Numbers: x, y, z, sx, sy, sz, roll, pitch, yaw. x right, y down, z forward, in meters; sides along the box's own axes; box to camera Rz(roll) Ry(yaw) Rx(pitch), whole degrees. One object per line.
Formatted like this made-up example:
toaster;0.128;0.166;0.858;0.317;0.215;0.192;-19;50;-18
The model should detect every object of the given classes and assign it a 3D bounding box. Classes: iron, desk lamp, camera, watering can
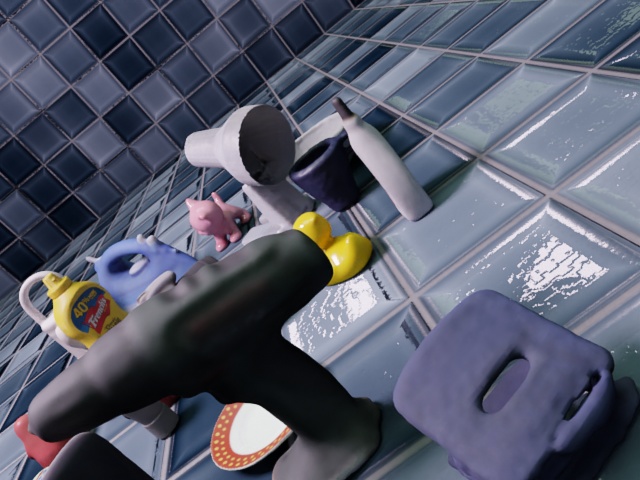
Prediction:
iron;-0.337;0.048;1.095;0.257;0.142;0.119;-24;27;35
desk lamp;-0.107;-0.099;0.907;0.202;0.214;0.118;-13;35;49
camera;-0.191;0.084;0.846;0.137;0.101;0.142;-50;24;-22
watering can;-0.463;0.137;1.059;0.101;0.194;0.172;-48;23;-19

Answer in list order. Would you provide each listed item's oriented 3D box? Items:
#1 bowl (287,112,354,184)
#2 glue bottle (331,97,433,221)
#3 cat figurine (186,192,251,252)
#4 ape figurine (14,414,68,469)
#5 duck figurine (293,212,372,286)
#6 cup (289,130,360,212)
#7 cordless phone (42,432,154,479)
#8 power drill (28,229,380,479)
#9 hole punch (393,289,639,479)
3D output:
bowl;0.005;-0.147;1.004;0.167;0.075;0.167;-33;23;17
glue bottle;0.068;-0.101;0.684;0.037;0.173;0.078;-39;22;3
cat figurine;-0.201;-0.046;1.086;0.067;0.118;0.128;-30;24;24
ape figurine;-0.385;0.277;0.804;0.078;0.092;0.076;-37;22;9
duck figurine;0.006;0.003;0.703;0.104;0.086;0.078;-11;36;50
cup;0.025;-0.099;0.854;0.118;0.095;0.091;-40;22;0
cordless phone;-0.124;0.223;0.361;0.094;0.185;0.148;-20;29;40
power drill;-0.058;0.113;0.434;0.230;0.209;0.075;-45;23;-11
hole punch;0.117;0.093;0.346;0.109;0.091;0.100;-47;23;-16
